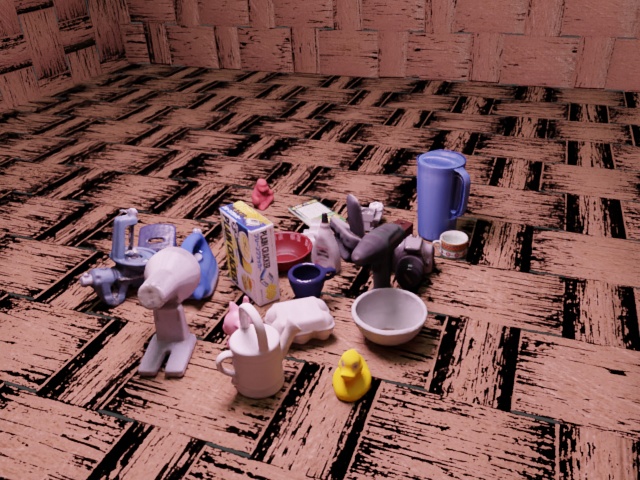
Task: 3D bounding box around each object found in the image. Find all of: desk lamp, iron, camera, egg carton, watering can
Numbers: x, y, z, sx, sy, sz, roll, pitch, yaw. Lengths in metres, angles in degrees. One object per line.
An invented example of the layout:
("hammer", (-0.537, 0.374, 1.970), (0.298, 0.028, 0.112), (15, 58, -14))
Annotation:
("desk lamp", (-0.326, 0.147, 1.227), (0.118, 0.214, 0.203), (-1, 30, 3))
("iron", (-0.325, 0.046, 1.469), (0.118, 0.141, 0.258), (-1, 30, 3))
("camera", (0.215, 0.053, 1.456), (0.143, 0.101, 0.137), (5, 31, 13))
("egg carton", (-0.046, 0.184, 1.284), (0.150, 0.069, 0.107), (-10, 31, -13))
("watering can", (-0.121, 0.205, 1.131), (0.100, 0.194, 0.173), (20, 37, 33))

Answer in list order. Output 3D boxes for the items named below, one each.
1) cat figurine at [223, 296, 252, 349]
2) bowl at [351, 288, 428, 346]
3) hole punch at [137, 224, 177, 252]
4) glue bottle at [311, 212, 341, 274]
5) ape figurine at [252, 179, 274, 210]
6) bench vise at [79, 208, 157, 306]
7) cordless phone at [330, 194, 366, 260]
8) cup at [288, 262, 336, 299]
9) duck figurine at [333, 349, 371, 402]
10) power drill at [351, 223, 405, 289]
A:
("cat figurine", (-0.173, 0.177, 1.258), (0.067, 0.118, 0.128), (2, 31, 8))
("bowl", (0.152, 0.182, 1.267), (0.167, 0.075, 0.167), (-2, 30, 1))
("hole punch", (-0.446, 0.014, 1.584), (0.108, 0.091, 0.101), (-5, 30, -4))
("glue bottle", (0.014, 0.005, 1.481), (0.078, 0.173, 0.037), (11, 33, 22))
("ape figurine", (-0.187, -0.153, 1.847), (0.078, 0.092, 0.076), (-15, 33, -20))
("bench vise", (-0.484, 0.044, 1.409), (0.121, 0.220, 0.208), (12, 34, 24))
("cordless phone", (0.082, -0.054, 1.565), (0.094, 0.185, 0.147), (-17, 33, -22))
("cup", (-0.017, 0.112, 1.379), (0.118, 0.095, 0.091), (-12, 32, -15))
("duck figurine", (0.063, 0.255, 1.137), (0.077, 0.086, 0.105), (7, 32, 16))
("power drill", (0.135, 0.066, 1.333), (0.075, 0.209, 0.230), (12, 34, 24))
